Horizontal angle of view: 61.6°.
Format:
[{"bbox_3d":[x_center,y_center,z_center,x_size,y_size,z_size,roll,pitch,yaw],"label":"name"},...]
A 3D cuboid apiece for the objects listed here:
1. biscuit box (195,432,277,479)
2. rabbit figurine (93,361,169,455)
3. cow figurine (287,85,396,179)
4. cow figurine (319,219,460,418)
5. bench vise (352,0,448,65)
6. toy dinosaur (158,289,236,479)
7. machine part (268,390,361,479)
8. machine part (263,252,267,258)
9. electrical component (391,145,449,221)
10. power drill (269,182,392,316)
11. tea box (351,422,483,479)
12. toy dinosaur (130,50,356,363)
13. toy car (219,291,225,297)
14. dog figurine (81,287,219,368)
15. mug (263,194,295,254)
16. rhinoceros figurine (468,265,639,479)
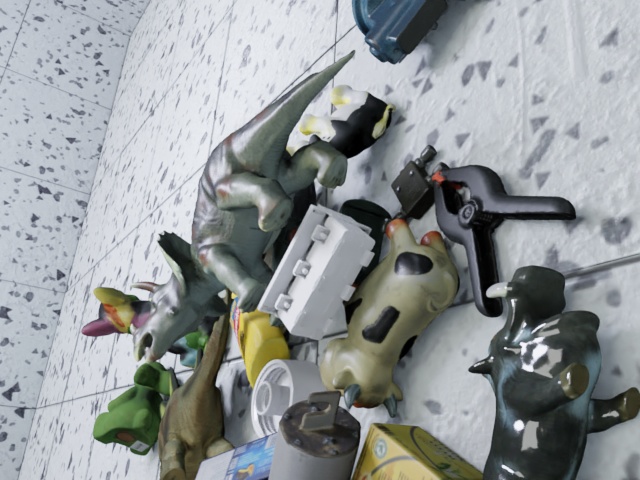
[{"bbox_3d":[-0.073,0.281,0.641,0.203,0.062,0.059,-33,27,35],"label":"biscuit box"},{"bbox_3d":[-0.349,0.301,1.046,0.159,0.121,0.170,-53,21,38],"label":"rabbit figurine"},{"bbox_3d":[0.021,-0.125,0.687,0.098,0.068,0.167,24,62,37],"label":"cow figurine"},{"bbox_3d":[0.067,0.089,0.547,0.195,0.085,0.127,-54,29,24],"label":"cow figurine"},{"bbox_3d":[0.111,-0.338,0.665,0.223,0.129,0.241,-60,40,21],"label":"bench vise"},{"bbox_3d":[-0.191,0.276,0.801,0.471,0.105,0.199,-64,30,24],"label":"toy dinosaur"},{"bbox_3d":[-0.013,0.243,0.517,0.079,0.079,0.243,45,129,56],"label":"machine part"},{"bbox_3d":[-0.100,-0.043,0.854,0.179,0.056,0.179,-164,90,-77],"label":"machine part"},{"bbox_3d":[0.107,-0.059,0.614,0.094,0.021,0.063,-54,35,27],"label":"electrical component"},{"bbox_3d":[-0.001,-0.002,0.696,0.207,0.086,0.232,-6,71,54],"label":"power drill"},{"bbox_3d":[0.068,0.258,0.464,0.098,0.068,0.169,24,94,57],"label":"tea box"},{"bbox_3d":[-0.092,-0.036,0.611,0.192,0.131,0.404,33,109,29],"label":"toy dinosaur"},{"bbox_3d":[-0.179,0.049,0.971,0.073,0.056,0.202,-63,31,25],"label":"toy car"},{"bbox_3d":[-0.290,0.147,0.936,0.192,0.219,0.108,20,94,59],"label":"dog figurine"},{"bbox_3d":[-0.092,-0.041,0.721,0.110,0.081,0.107,30,109,39],"label":"mug"},{"bbox_3d":[0.164,0.113,0.398,0.112,0.073,0.190,162,119,-65],"label":"rhinoceros figurine"}]
